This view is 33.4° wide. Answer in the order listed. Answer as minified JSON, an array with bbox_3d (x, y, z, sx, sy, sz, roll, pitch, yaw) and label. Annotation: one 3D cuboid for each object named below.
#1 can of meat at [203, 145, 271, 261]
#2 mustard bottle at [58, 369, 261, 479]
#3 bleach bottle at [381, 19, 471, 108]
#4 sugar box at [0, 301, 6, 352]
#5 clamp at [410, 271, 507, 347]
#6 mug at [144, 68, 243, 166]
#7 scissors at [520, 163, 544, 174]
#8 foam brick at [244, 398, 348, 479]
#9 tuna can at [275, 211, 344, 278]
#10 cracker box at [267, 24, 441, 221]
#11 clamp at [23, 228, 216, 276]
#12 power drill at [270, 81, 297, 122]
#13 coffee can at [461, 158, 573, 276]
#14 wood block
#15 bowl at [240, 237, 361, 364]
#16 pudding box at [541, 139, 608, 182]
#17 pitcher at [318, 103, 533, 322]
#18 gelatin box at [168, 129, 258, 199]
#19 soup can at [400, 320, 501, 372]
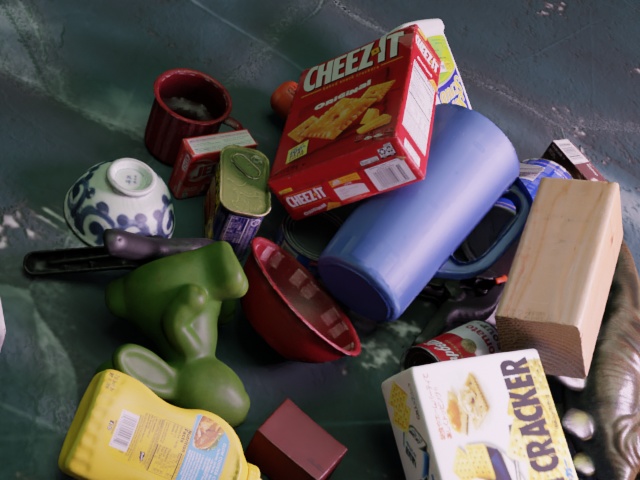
[{"bbox_3d":[-0.094,-0.040,1.183,0.057,0.084,0.102,11,46,-16],"label":"can of meat"},{"bbox_3d":[-0.127,0.194,0.951,0.191,0.058,0.096,27,66,-19],"label":"mustard bottle"},{"bbox_3d":[0.163,-0.161,1.390,0.102,0.068,0.251,-20,85,-49],"label":"bleach bottle"},{"bbox_3d":[-0.360,0.028,1.020,0.093,0.048,0.176,-2,50,-28],"label":"sugar box"},{"bbox_3d":[0.140,0.060,1.238,0.171,0.039,0.120,-17,62,-35],"label":"clamp"},{"bbox_3d":[-0.147,-0.135,1.248,0.117,0.082,0.093,20,44,-8],"label":"mug"},{"bbox_3d":[0.165,-0.080,1.303,0.202,0.016,0.096,18,63,9],"label":"scissors"},{"bbox_3d":[-0.024,0.203,1.016,0.078,0.051,0.052,39,46,12],"label":"foam brick"},{"bbox_3d":[-0.008,0.002,1.223,0.086,0.034,0.086,14,45,-14],"label":"tuna can"},{"bbox_3d":[0.041,-0.135,1.198,0.072,0.164,0.213,52,34,-33],"label":"cracker box"},{"bbox_3d":[-0.183,0.016,1.086,0.209,0.165,0.036,3,80,-50],"label":"clamp"},{"bbox_3d":[0.050,-0.160,1.384,0.184,0.057,0.187,44,44,6],"label":"power drill"},{"bbox_3d":[0.249,-0.027,1.325,0.103,0.103,0.140,38,44,11],"label":"coffee can"},{"bbox_3d":[0.262,0.037,1.153,0.090,0.091,0.206,6,49,25],"label":"wood block"},{"bbox_3d":[-0.031,0.074,1.099,0.162,0.055,0.162,44,12,-12],"label":"bowl"},{"bbox_3d":[0.328,-0.064,1.407,0.039,0.090,0.113,-10,54,-35],"label":"pudding box"},{"bbox_3d":[0.115,-0.022,1.184,0.149,0.145,0.242,11,53,46],"label":"pitcher"},{"bbox_3d":[-0.123,-0.087,1.221,0.089,0.073,0.030,-14,58,-35],"label":"gelatin box"},{"bbox_3d":[0.145,0.132,1.152,0.102,0.069,0.068,-18,60,-38],"label":"soup can"}]
